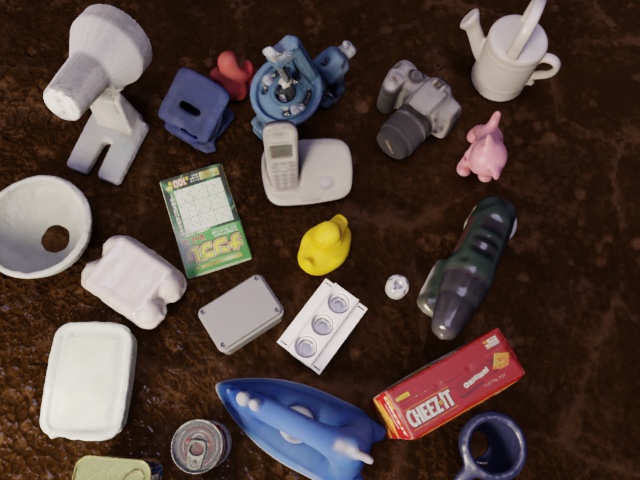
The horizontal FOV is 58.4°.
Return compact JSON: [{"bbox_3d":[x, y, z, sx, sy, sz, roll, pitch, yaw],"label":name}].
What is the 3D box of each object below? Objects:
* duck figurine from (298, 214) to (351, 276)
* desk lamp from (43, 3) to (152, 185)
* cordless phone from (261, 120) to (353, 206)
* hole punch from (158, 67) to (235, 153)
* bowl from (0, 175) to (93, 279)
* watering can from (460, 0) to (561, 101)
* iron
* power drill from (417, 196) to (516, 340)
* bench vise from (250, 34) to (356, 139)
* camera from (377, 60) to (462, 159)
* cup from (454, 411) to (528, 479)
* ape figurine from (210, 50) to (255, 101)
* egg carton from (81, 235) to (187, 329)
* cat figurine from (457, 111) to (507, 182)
[{"bbox_3d":[0.008,0.003,0.901,0.077,0.086,0.105,38,75,10],"label":"duck figurine"},{"bbox_3d":[-0.341,-0.225,0.898,0.118,0.213,0.203,17,72,4],"label":"desk lamp"},{"bbox_3d":[-0.021,-0.128,0.891,0.147,0.185,0.094,-9,72,-4],"label":"cordless phone"},{"bbox_3d":[-0.208,-0.217,0.964,0.108,0.091,0.101,30,74,8],"label":"hole punch"},{"bbox_3d":[-0.431,-0.012,0.900,0.167,0.075,0.167,1,72,-1],"label":"bowl"},{"bbox_3d":[0.319,-0.328,0.959,0.173,0.194,0.101,6,72,1],"label":"watering can"},{"bbox_3d":[-0.039,0.252,0.790,0.258,0.141,0.119,23,73,6],"label":"iron"},{"bbox_3d":[0.203,0.055,0.825,0.075,0.208,0.230,27,73,7],"label":"power drill"},{"bbox_3d":[-0.035,-0.276,0.920,0.121,0.220,0.207,31,74,9],"label":"bench vise"},{"bbox_3d":[0.149,-0.216,0.968,0.143,0.101,0.137,40,76,11],"label":"camera"},{"bbox_3d":[0.224,0.300,0.806,0.118,0.095,0.091,-42,78,-13],"label":"cup"},{"bbox_3d":[-0.153,-0.291,0.988,0.078,0.092,0.076,2,72,-1],"label":"ape figurine"},{"bbox_3d":[-0.285,0.062,0.883,0.150,0.069,0.107,32,74,9],"label":"egg carton"},{"bbox_3d":[0.275,-0.151,0.941,0.067,0.118,0.128,18,72,5],"label":"cat figurine"}]
